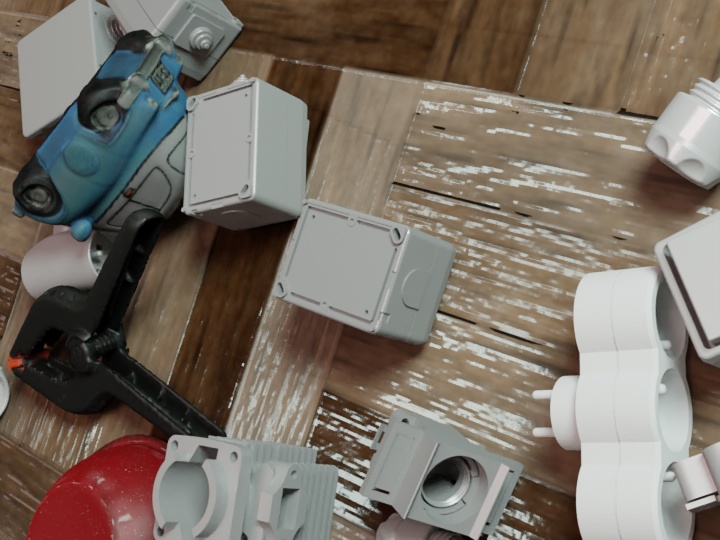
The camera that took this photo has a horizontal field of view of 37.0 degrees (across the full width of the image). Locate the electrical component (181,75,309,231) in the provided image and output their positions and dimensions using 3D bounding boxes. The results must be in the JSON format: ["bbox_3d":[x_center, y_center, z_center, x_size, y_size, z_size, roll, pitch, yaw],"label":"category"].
[{"bbox_3d":[-0.072,-0.079,0.700,0.062,0.061,0.096,-9,73,35],"label":"electrical component"}]

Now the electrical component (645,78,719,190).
[{"bbox_3d":[0.173,-0.074,0.525,0.043,0.043,0.062,44,105,36],"label":"electrical component"}]

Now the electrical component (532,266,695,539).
[{"bbox_3d":[0.118,0.069,0.525,0.074,0.052,0.138,-7,75,36],"label":"electrical component"}]

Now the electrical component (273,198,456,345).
[{"bbox_3d":[0.000,0.000,0.626,0.096,0.061,0.061,18,90,39],"label":"electrical component"}]

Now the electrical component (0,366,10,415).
[{"bbox_3d":[-0.313,0.092,0.844,0.057,0.058,0.078,21,91,42],"label":"electrical component"}]

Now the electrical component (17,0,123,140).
[{"bbox_3d":[-0.218,-0.151,0.837,0.100,0.048,0.099,-23,66,31],"label":"electrical component"}]

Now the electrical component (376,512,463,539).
[{"bbox_3d":[0.040,0.151,0.575,0.061,0.035,0.035,4,82,35],"label":"electrical component"}]

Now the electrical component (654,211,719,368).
[{"bbox_3d":[0.191,-0.002,0.481,0.096,0.061,0.061,-30,62,28],"label":"electrical component"}]

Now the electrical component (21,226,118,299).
[{"bbox_3d":[-0.209,-0.020,0.801,0.077,0.044,0.079,-12,71,34],"label":"electrical component"}]

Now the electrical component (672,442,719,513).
[{"bbox_3d":[0.183,0.099,0.463,0.078,0.058,0.057,-23,66,15],"label":"electrical component"}]

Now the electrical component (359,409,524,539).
[{"bbox_3d":[0.038,0.104,0.564,0.042,0.081,0.064,-66,23,3],"label":"electrical component"}]

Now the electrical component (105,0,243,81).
[{"bbox_3d":[-0.135,-0.180,0.773,0.061,0.062,0.096,-48,55,18],"label":"electrical component"}]
